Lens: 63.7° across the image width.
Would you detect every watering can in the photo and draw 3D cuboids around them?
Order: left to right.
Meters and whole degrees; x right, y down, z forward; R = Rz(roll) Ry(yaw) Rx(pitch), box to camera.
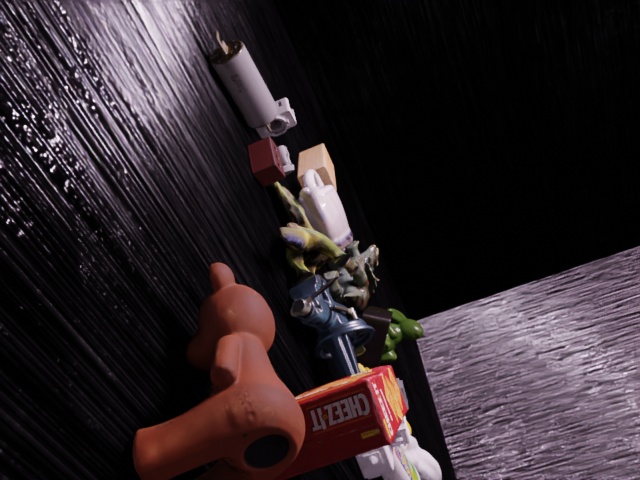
[{"bbox_3d":[0.004,-0.065,1.297,0.351,0.104,0.223,-72,141,-76],"label":"watering can"}]

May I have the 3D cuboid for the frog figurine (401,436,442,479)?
[{"bbox_3d":[0.238,0.549,1.289,0.136,0.121,0.162,25,53,-49],"label":"frog figurine"}]

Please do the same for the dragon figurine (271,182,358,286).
[{"bbox_3d":[-0.047,-0.022,1.056,0.247,0.122,0.403,55,0,28],"label":"dragon figurine"}]
